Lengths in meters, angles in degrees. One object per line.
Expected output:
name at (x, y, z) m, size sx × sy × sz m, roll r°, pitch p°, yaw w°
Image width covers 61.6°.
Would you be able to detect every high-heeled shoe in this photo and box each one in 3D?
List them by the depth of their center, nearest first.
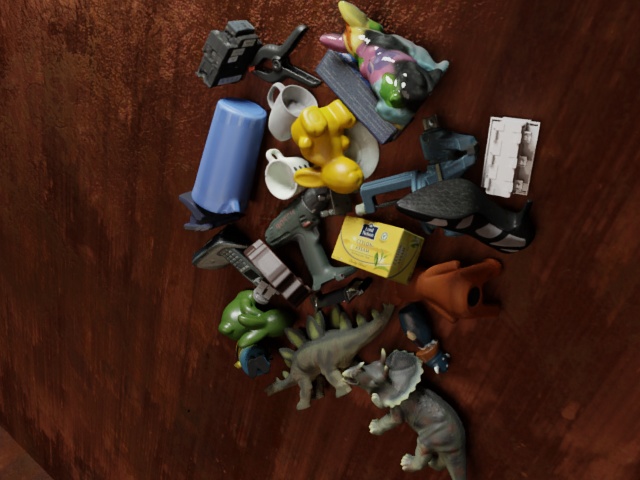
high-heeled shoe at (0.246, -0.027, 0.913) m, size 0.249 × 0.086 × 0.145 m, roll 3°, pitch 146°, yaw 2°

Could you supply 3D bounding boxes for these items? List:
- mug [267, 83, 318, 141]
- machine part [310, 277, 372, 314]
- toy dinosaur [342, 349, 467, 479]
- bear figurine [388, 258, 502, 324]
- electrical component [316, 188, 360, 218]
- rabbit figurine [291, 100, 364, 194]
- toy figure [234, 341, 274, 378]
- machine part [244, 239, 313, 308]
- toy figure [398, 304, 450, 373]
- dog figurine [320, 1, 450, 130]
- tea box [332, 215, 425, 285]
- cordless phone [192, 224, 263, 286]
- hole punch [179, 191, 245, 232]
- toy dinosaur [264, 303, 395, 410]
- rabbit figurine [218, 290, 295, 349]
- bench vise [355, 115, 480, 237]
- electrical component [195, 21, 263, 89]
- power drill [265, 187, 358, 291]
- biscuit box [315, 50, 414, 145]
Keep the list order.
mug at (-0.072, -0.261, 1.107) m, size 0.109 × 0.081 × 0.107 m, roll 46°, pitch 142°, yaw 2°
machine part at (0.046, 0.118, 1.170) m, size 0.139 × 0.084 × 0.039 m, roll -22°, pitch 105°, yaw 27°
toy dinosaur at (0.227, 0.386, 1.143) m, size 0.405 × 0.131 × 0.192 m, roll 41°, pitch 127°, yaw 8°
bear figurine at (0.229, 0.088, 1.031) m, size 0.196 × 0.132 × 0.120 m, roll 10°, pitch 105°, yaw 54°
electrical component at (0.041, -0.079, 1.093) m, size 0.021 × 0.094 × 0.063 m, roll -166°, pitch 62°, yaw -72°
rabbit figurine at (0.013, -0.159, 1.036) m, size 0.162 × 0.122 × 0.173 m, roll -37°, pitch 84°, yaw 44°
toy figure at (-0.167, 0.292, 1.361) m, size 0.180 × 0.082 × 0.089 m, roll 177°, pitch 102°, yaw -76°
machine part at (-0.095, 0.074, 1.215) m, size 0.056 × 0.179 × 0.179 m, roll -44°, pitch 78°, yaw -4°
toy figure at (0.215, 0.206, 1.106) m, size 0.154 × 0.064 × 0.058 m, roll 61°, pitch 165°, yaw -6°
dog figurine at (0.096, -0.305, 0.917) m, size 0.219 × 0.191 × 0.108 m, roll 35°, pitch 133°, yaw 0°
tea box at (0.109, 0.017, 1.045) m, size 0.170 × 0.068 × 0.098 m, roll 15°, pitch 86°, yaw 53°
cordless phone at (-0.215, 0.065, 1.352) m, size 0.184 × 0.089 × 0.146 m, roll 46°, pitch 130°, yaw -13°
hole punch at (-0.266, -0.075, 1.294) m, size 0.116 × 0.142 × 0.092 m, roll 8°, pitch 109°, yaw 45°
toy dinosaur at (0.023, 0.258, 1.238) m, size 0.471 × 0.105 × 0.198 m, roll -33°, pitch 84°, yaw 31°
rabbit figurine at (-0.152, 0.194, 1.315) m, size 0.170 × 0.159 × 0.121 m, roll -1°, pitch 98°, yaw 26°
bench vise at (0.170, -0.101, 0.970) m, size 0.241 × 0.129 × 0.223 m, roll -12°, pitch 112°, yaw 25°
electrical component at (-0.186, -0.388, 1.115) m, size 0.058 × 0.115 × 0.134 m, roll 45°, pitch 127°, yaw 7°
power drill at (-0.002, -0.004, 1.163) m, size 0.232 × 0.086 × 0.207 m, roll -30°, pitch 95°, yaw 31°
biscuit box at (0.082, -0.274, 1.007) m, size 0.203 × 0.059 × 0.063 m, roll 50°, pitch 130°, yaw 8°
